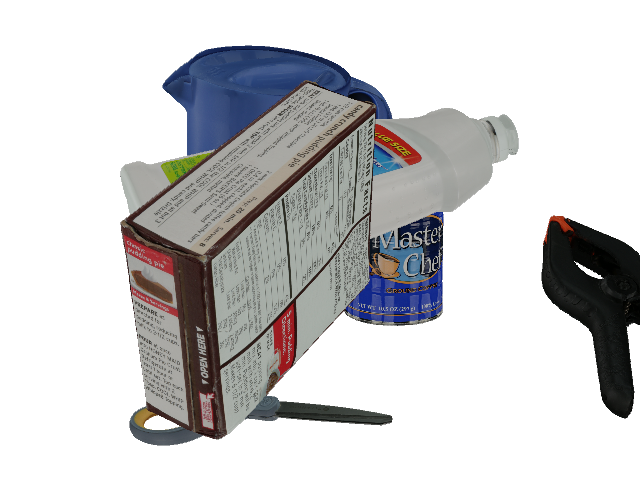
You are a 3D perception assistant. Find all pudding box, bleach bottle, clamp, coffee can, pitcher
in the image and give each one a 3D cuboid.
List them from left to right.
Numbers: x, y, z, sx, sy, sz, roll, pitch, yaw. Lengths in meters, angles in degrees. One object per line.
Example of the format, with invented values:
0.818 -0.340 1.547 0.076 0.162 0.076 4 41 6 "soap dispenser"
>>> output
-0.022 0.005 0.399 0.039 0.090 0.113 20 42 24 "pudding box"
-0.042 -0.034 0.903 0.149 0.243 0.144 23 31 32 "pitcher"
0.006 -0.038 0.688 0.250 0.068 0.103 -18 40 -13 "bleach bottle"
0.075 0.005 1.089 0.103 0.140 0.103 -1 14 0 "coffee can"
0.217 0.045 0.737 0.120 0.039 0.171 -3 45 -20 "clamp"

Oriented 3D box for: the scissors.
-0.057 0.135 0.800 0.202 0.016 0.096 11 33 27 "scissors"
